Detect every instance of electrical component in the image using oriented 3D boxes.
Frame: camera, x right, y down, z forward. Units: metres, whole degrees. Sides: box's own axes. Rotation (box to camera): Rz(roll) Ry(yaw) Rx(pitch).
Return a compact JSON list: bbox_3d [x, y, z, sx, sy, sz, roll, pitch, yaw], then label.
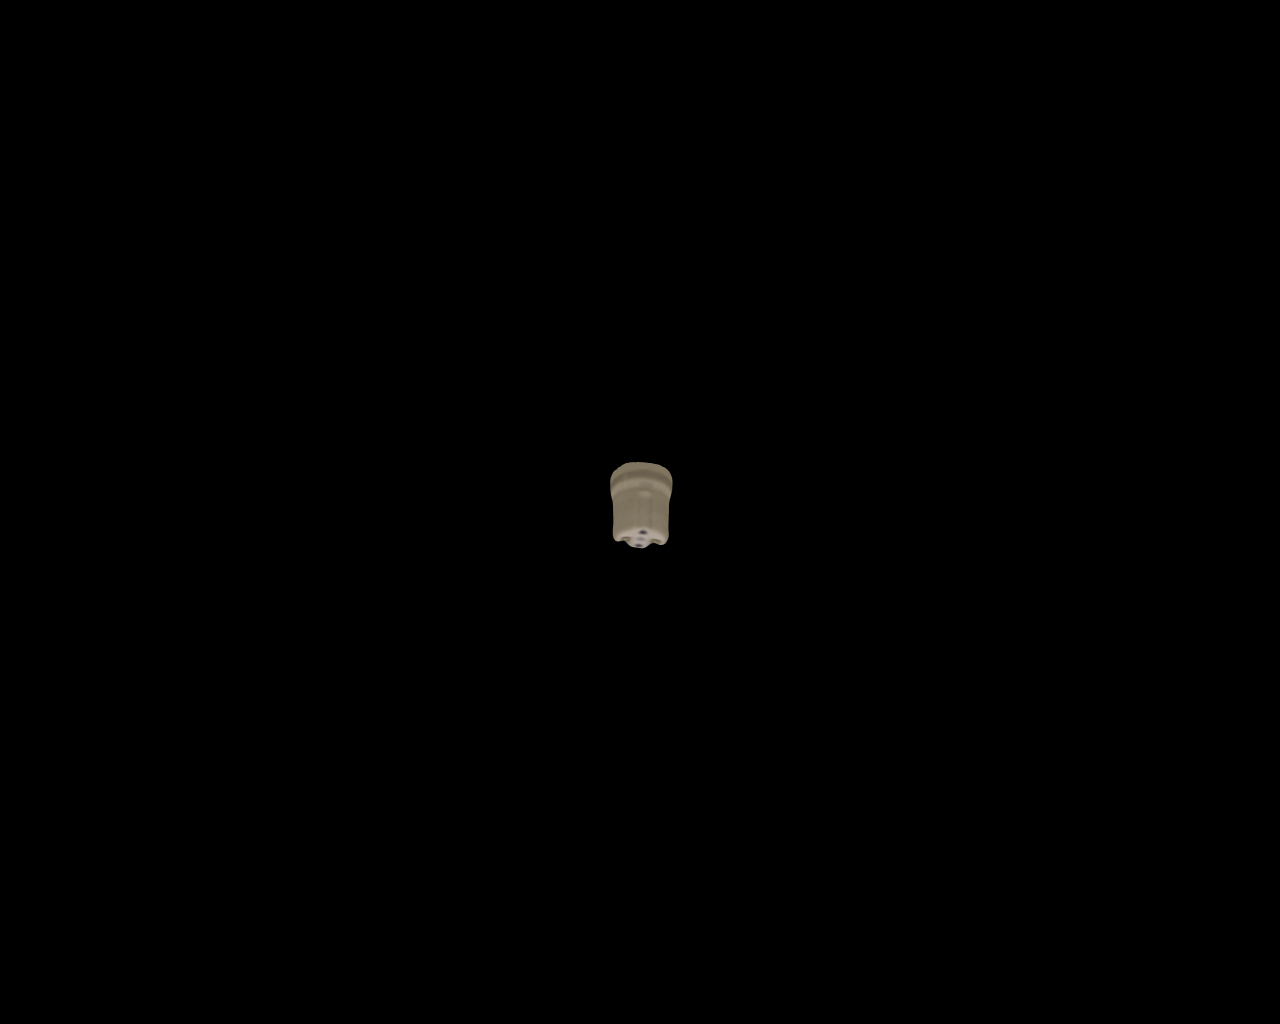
[{"bbox_3d":[0.001,-0.003,0.650,0.040,0.046,0.040,0,-31,0],"label":"electrical component"}]
